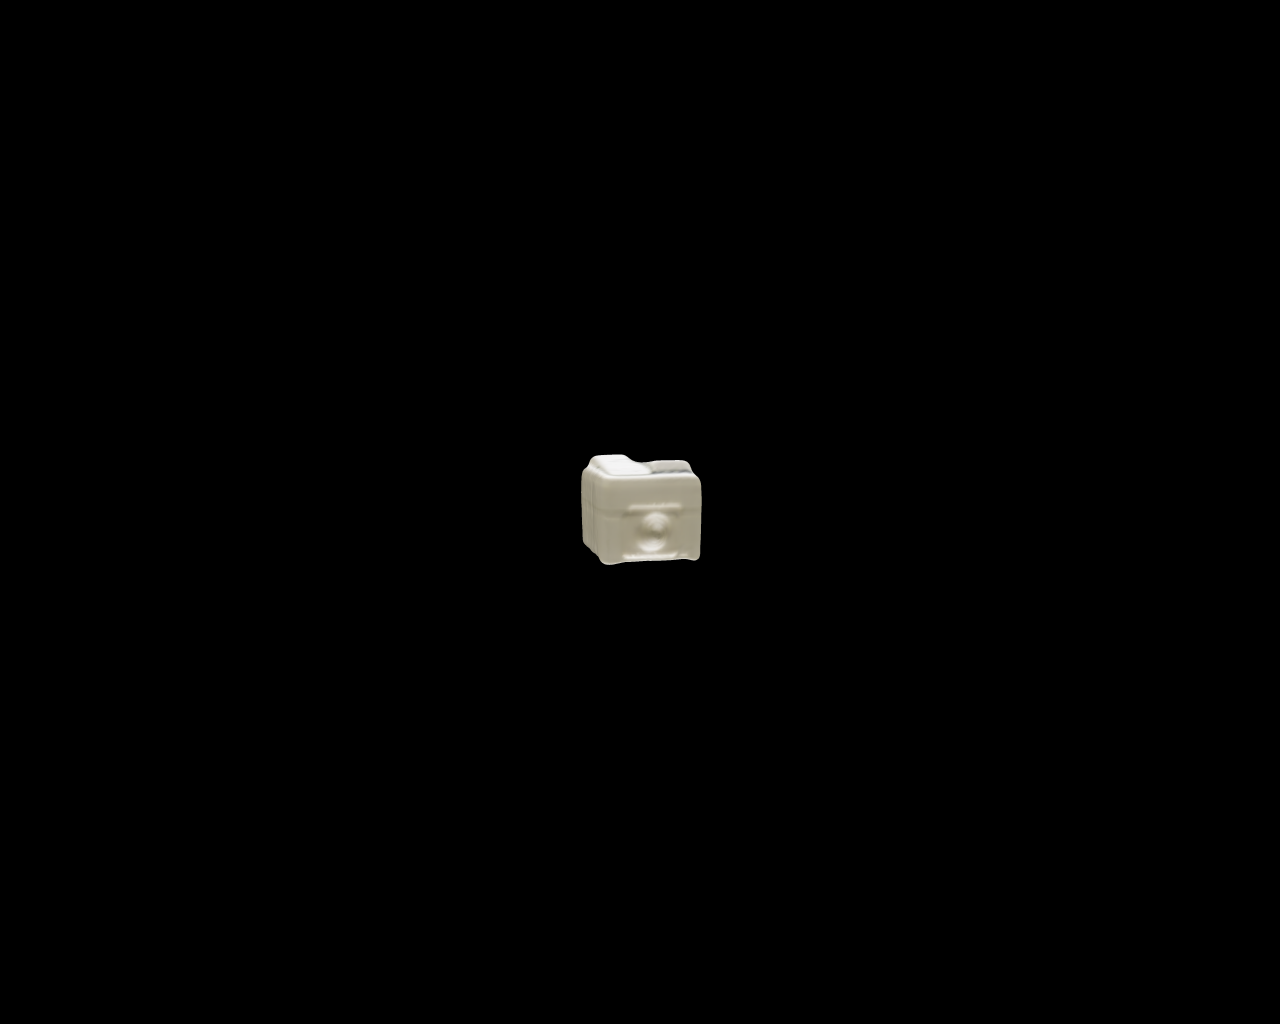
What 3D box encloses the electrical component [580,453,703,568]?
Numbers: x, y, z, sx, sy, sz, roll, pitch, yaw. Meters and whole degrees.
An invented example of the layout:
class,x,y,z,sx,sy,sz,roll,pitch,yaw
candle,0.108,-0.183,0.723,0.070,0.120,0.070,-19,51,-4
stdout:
class,x,y,z,sx,sy,sz,roll,pitch,yaw
electrical component,0.001,-0.003,0.650,0.062,0.061,0.096,-1,7,-11
